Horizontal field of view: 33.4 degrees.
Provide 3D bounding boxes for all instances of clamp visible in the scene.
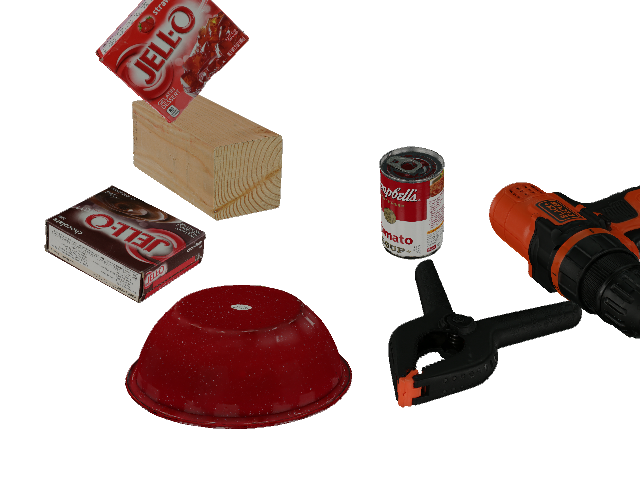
[{"bbox_3d":[0.114,0.080,0.946,0.165,0.036,0.209,19,33,33],"label":"clamp"}]

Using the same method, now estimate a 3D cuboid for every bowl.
[{"bbox_3d":[-0.057,0.072,0.754,0.162,0.055,0.162,1,18,0],"label":"bowl"}]

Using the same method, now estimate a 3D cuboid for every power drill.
[{"bbox_3d":[0.234,-0.003,0.731,0.187,0.057,0.185,-10,29,-18],"label":"power drill"}]

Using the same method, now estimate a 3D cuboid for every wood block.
[{"bbox_3d":[-0.139,-0.105,1.276,0.090,0.090,0.206,-13,28,-33],"label":"wood block"}]

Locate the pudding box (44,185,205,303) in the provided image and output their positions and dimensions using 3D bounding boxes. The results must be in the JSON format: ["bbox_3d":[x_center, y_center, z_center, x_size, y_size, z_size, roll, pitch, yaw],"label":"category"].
[{"bbox_3d":[-0.174,0.001,0.949,0.114,0.039,0.089,24,33,22],"label":"pudding box"}]

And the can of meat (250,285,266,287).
[{"bbox_3d":[-0.098,0.105,1.238,0.101,0.084,0.058,-10,18,-35],"label":"can of meat"}]

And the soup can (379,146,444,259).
[{"bbox_3d":[0.097,-0.040,1.139,0.068,0.102,0.068,-3,36,2],"label":"soup can"}]

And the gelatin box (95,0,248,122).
[{"bbox_3d":[-0.110,-0.144,0.792,0.073,0.089,0.030,42,4,-28],"label":"gelatin box"}]
